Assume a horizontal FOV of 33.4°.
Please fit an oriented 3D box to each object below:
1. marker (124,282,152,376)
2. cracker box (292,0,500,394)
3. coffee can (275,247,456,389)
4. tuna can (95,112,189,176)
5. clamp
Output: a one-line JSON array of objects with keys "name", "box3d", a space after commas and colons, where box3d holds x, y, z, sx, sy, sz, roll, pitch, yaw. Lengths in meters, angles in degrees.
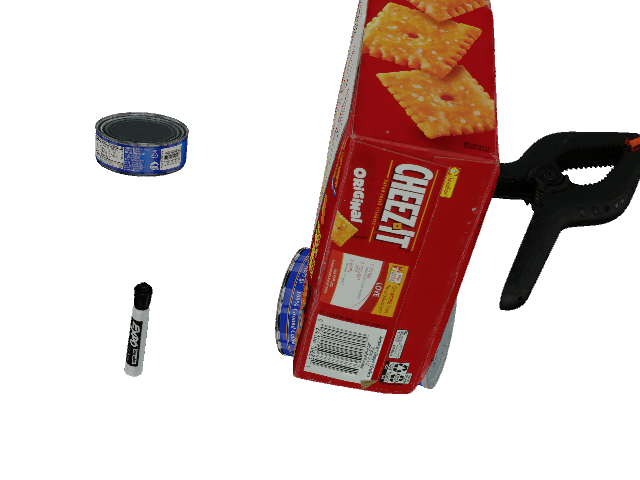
[{"name": "marker", "box3d": [-0.190, 0.093, 1.115, 0.020, 0.121, 0.020, 9, 35, -7]}, {"name": "cracker box", "box3d": [0.042, -0.053, 0.557, 0.072, 0.164, 0.213, 11, 44, -2]}, {"name": "coffee can", "box3d": [0.043, 0.068, 0.960, 0.140, 0.103, 0.102, 11, 3, 17]}, {"name": "tuna can", "box3d": [-0.166, -0.090, 0.994, 0.086, 0.034, 0.086, 6, 25, -3]}, {"name": "clamp", "box3d": [0.179, -0.031, 0.839, 0.209, 0.165, 0.036, -17, -39, -15]}]
